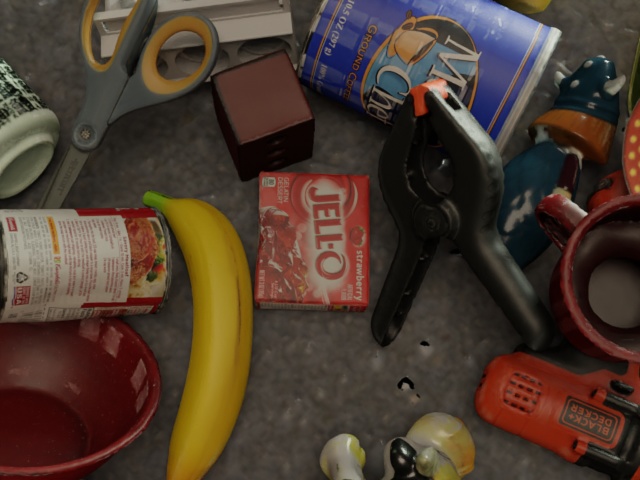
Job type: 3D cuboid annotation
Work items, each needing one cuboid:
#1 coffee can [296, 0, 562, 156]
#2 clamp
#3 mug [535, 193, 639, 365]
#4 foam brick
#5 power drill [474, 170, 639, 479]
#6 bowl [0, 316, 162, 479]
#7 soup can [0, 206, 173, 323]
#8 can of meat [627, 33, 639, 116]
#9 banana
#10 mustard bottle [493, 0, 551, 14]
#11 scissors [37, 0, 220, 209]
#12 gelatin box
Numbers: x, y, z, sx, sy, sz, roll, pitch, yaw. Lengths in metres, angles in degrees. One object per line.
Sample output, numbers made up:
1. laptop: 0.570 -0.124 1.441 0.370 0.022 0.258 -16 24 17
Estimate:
1. coffee can: 0.069 -0.117 0.690 0.140 0.103 0.102 27 76 5
2. clamp: 0.068 -0.008 0.650 0.120 0.039 0.171 -13 94 29
3. mug: 0.168 0.019 0.608 0.117 0.081 0.093 42 84 9
4. foam brick: -0.037 -0.079 0.690 0.053 0.078 0.051 -21 78 -6
5. power drill: 0.210 0.063 0.669 0.184 0.057 0.187 23 75 4
6. bowl: -0.177 0.096 0.626 0.162 0.055 0.162 11 31 -7
7. soup can: -0.149 0.014 0.647 0.102 0.069 0.068 -2 74 -27
8. can of meat: 0.254 -0.113 0.697 0.084 0.102 0.057 -2 42 0
9. banana: -0.072 0.055 0.672 0.070 0.037 0.198 -19 69 36
10. mustard bottle: 0.064 -0.210 0.680 0.191 0.096 0.058 19 115 -30
11. scissors: -0.123 -0.068 0.661 0.096 0.016 0.202 15 100 4
12. gelatin box: -0.005 0.001 0.693 0.073 0.030 0.089 2 76 -2
